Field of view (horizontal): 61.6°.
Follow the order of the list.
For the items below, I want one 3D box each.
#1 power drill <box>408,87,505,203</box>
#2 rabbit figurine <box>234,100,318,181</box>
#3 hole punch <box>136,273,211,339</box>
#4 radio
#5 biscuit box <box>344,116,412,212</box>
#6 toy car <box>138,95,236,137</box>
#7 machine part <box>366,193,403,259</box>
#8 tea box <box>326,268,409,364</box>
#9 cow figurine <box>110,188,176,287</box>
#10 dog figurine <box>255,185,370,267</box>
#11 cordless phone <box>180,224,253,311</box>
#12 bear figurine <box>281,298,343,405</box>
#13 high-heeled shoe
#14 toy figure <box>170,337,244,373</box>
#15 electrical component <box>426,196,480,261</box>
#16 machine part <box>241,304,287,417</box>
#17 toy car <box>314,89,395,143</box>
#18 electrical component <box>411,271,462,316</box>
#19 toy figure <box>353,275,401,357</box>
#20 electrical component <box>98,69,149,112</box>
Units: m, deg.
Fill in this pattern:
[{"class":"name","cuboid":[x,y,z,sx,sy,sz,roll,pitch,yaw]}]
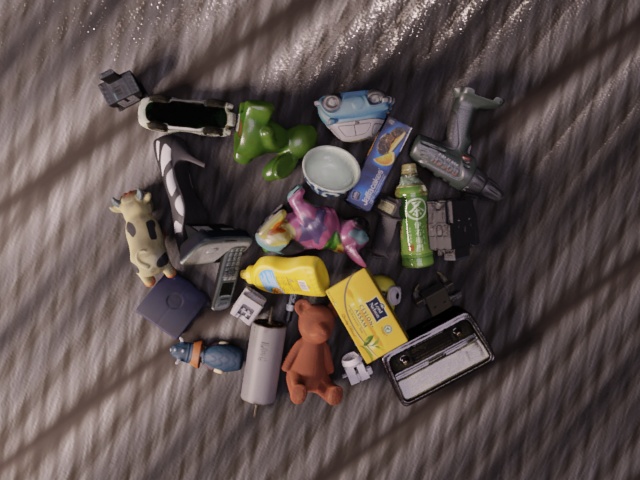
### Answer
[{"class":"power drill","cuboid":[0.321,-0.210,1.157,0.232,0.086,0.207,20,100,-3]},{"class":"rabbit figurine","cuboid":[-0.085,-0.202,1.105,0.170,0.121,0.159,7,91,-20]},{"class":"hole punch","cuboid":[-0.308,0.135,1.125,0.142,0.092,0.116,36,87,-2]},{"class":"radio","cuboid":[0.249,0.249,1.179,0.230,0.073,0.131,-28,96,-2]},{"class":"biscuit box","cuboid":[0.122,-0.159,1.147,0.059,0.063,0.202,26,91,-5]},{"class":"toy car","cuboid":[-0.274,-0.256,1.111,0.202,0.056,0.073,5,91,1]},{"class":"machine part","cuboid":[0.138,-0.029,1.158,0.039,0.084,0.138,2,105,-37]},{"class":"tea box","cuboid":[0.097,0.151,1.092,0.098,0.068,0.169,-33,80,8]},{"class":"cow figurine","cuboid":[-0.360,-0.017,1.087,0.085,0.127,0.195,-18,65,-5]},{"class":"dog figurine","cuboid":[-0.002,-0.003,1.129,0.219,0.108,0.191,41,89,-8]},{"class":"cordless phone","cuboid":[-0.224,0.061,1.105,0.089,0.146,0.184,21,104,35]},{"class":"bear figurine","cuboid":[-0.006,0.230,1.136,0.120,0.132,0.195,12,98,-22]},{"class":"high-heeled shoe","cuboid":[-0.308,-0.091,1.126,0.145,0.086,0.248,23,108,23]},{"class":"toy figure","cuboid":[-0.242,0.248,1.151,0.155,0.064,0.057,8,131,0]},{"class":"electrical component","cuboid":[0.286,-0.024,1.146,0.115,0.058,0.134,-10,96,-40]},{"class":"machine part","cuboid":[-0.120,0.259,1.150,0.079,0.079,0.243,10,94,-5]},{"class":"toy car","cuboid":[0.073,-0.253,1.107,0.162,0.109,0.102,-1,101,14]},{"class":"electrical component","cuboid":[0.255,0.120,1.188,0.102,0.045,0.078,-34,124,1]},{"class":"toy figure","cuboid":[0.116,0.164,1.161,0.089,0.082,0.180,20,95,-1]},{"class":"electrical component","cuboid":[-0.396,-0.301,1.071,0.075,0.119,0.047,-27,95,-4]}]
